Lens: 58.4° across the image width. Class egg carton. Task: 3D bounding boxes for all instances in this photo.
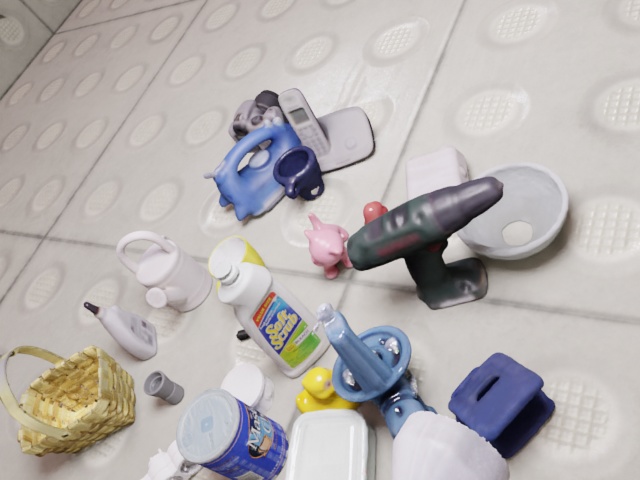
[{"bbox_3d":[0.198,-0.090,0.964,0.107,0.070,0.150,-17,49,22],"label":"egg carton"}]

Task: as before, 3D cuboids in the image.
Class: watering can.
[{"bbox_3d":[-0.297,0.054,1.085,0.101,0.195,0.172,-43,45,-3],"label":"watering can"}]

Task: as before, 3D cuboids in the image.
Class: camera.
[{"bbox_3d":[-0.127,-0.282,1.302,0.142,0.101,0.137,3,59,35],"label":"camera"}]

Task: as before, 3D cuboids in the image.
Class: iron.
[{"bbox_3d":[-0.120,-0.170,1.182,0.258,0.142,0.118,-48,45,-8],"label":"iron"}]

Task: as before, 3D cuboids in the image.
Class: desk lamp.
[{"bbox_3d":[0.123,0.309,0.602,0.117,0.214,0.203,12,64,38],"label":"desk lamp"}]

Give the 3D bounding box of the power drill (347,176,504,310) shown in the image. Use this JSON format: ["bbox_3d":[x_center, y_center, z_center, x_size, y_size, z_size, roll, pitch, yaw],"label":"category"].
[{"bbox_3d":[0.165,0.011,0.809,0.229,0.209,0.075,-18,49,20],"label":"power drill"}]

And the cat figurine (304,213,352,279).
[{"bbox_3d":[0.009,0.004,0.980,0.067,0.118,0.127,-31,45,9],"label":"cat figurine"}]

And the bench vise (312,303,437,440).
[{"bbox_3d":[0.082,0.169,0.732,0.121,0.220,0.206,-49,45,-9],"label":"bench vise"}]

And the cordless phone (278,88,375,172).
[{"bbox_3d":[0.013,-0.227,1.109,0.147,0.186,0.094,-18,49,21],"label":"cordless phone"}]

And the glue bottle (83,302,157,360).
[{"bbox_3d":[-0.374,0.158,1.069,0.037,0.174,0.078,-29,46,11],"label":"glue bottle"}]

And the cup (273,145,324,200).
[{"bbox_3d":[-0.033,-0.111,1.113,0.091,0.095,0.118,-12,51,26],"label":"cup"}]

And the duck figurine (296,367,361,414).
[{"bbox_3d":[0.004,0.218,0.840,0.104,0.086,0.077,-25,47,14],"label":"duck figurine"}]

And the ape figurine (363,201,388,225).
[{"bbox_3d":[0.103,-0.030,0.964,0.076,0.092,0.077,-50,46,-10],"label":"ape figurine"}]

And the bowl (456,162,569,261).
[{"bbox_3d":[0.288,-0.031,0.857,0.167,0.075,0.167,-17,49,21],"label":"bowl"}]

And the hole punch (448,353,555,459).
[{"bbox_3d":[0.217,0.199,0.713,0.109,0.091,0.100,-46,45,-6],"label":"hole punch"}]
